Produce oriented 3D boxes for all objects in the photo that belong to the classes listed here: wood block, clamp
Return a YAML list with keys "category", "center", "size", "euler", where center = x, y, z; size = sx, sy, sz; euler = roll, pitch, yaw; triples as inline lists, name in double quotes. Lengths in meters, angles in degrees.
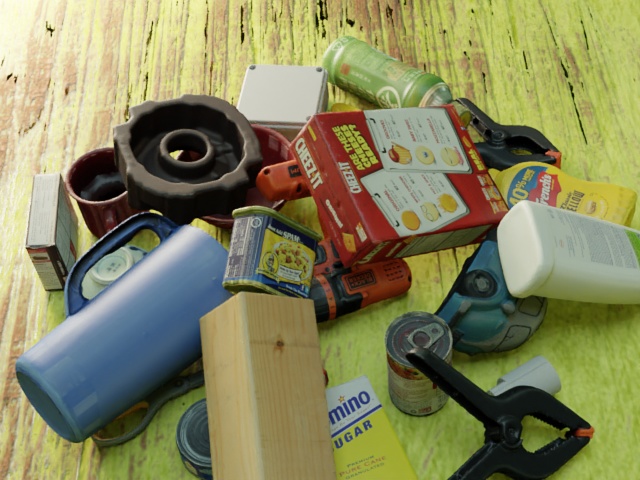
- category: "wood block"
  center: [-0.052, 0.165, 1.047]
  size: [0.090, 0.090, 0.206]
  euler: [9, 63, -34]
- category: "clamp"
  center: [0.173, 0.179, 1.042]
  size: [0.209, 0.036, 0.164]
  euler: [-3, 81, -24]
- category: "clamp"
  center: [0.210, -0.112, 1.321]
  size: [0.172, 0.039, 0.120]
  euler: [26, 65, 31]

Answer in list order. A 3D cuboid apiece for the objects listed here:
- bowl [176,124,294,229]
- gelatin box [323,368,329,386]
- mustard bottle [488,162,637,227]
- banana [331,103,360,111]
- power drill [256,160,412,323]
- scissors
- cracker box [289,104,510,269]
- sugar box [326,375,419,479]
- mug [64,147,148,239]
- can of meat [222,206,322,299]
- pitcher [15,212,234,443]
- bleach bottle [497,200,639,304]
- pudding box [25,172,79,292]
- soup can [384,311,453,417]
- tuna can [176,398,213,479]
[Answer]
- category: "bowl"
  center: [-0.100, -0.067, 1.308]
  size: [0.162, 0.055, 0.162]
  euler: [-3, 52, 4]
- category: "gelatin box"
  center: [-0.047, 0.151, 1.149]
  size: [0.089, 0.030, 0.073]
  euler: [-36, 55, -21]
- category: "mustard bottle"
  center: [0.263, -0.042, 1.246]
  size: [0.192, 0.058, 0.096]
  euler: [21, 68, 21]
- category: "banana"
  center: [0.056, -0.106, 1.333]
  size: [0.069, 0.037, 0.198]
  euler: [-6, 52, 0]
- category: "power drill"
  center: [-0.008, 0.001, 1.207]
  size: [0.184, 0.057, 0.188]
  euler: [-15, 72, -20]
- category: "scissors"
  center: [-0.171, 0.151, 1.171]
  size: [0.201, 0.016, 0.096]
  euler: [-34, 56, -19]
- category: "cracker box"
  center: [0.092, -0.065, 1.202]
  size: [0.213, 0.072, 0.164]
  euler: [-10, 66, -36]
- category: "sugar box"
  center: [0.040, 0.227, 1.070]
  size: [0.093, 0.048, 0.176]
  euler: [-20, 54, -10]
- category: "mug"
  center: [-0.251, -0.044, 1.290]
  size: [0.093, 0.081, 0.117]
  euler: [-14, 52, -5]
- category: "can of meat"
  center: [-0.050, 0.023, 1.112]
  size: [0.058, 0.102, 0.084]
  euler: [-9, 64, 42]
- category: "pitcher"
  center: [-0.201, 0.092, 1.127]
  size: [0.149, 0.145, 0.242]
  euler: [28, 54, 37]
- category: "bleach bottle"
  center: [0.313, 0.029, 1.130]
  size: [0.250, 0.068, 0.102]
  euler: [12, 50, -22]
- category: "pudding box"
  center: [-0.316, -0.010, 1.265]
  size: [0.039, 0.090, 0.113]
  euler: [-8, 52, 0]
- category: "soup can"
  center: [0.102, 0.130, 1.102]
  size: [0.068, 0.102, 0.068]
  euler: [-3, 52, 4]
- category: "tuna can"
  center: [-0.106, 0.206, 1.109]
  size: [0.086, 0.034, 0.086]
  euler: [-3, 52, 3]
